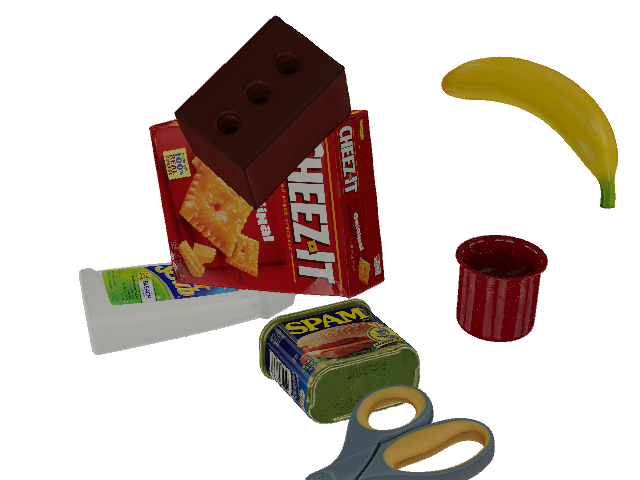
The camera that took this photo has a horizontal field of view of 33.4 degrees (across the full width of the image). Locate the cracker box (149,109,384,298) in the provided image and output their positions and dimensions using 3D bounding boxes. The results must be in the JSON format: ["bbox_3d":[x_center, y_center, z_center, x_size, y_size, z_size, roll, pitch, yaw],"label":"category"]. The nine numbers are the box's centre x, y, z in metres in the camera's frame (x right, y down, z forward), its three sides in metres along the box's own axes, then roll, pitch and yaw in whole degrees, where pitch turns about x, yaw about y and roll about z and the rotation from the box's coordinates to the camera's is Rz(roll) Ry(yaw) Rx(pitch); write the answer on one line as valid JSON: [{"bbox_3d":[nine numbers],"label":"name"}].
[{"bbox_3d":[-0.054,-0.036,1.012,0.214,0.164,0.071,3,17,34],"label":"cracker box"}]

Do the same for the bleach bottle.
[{"bbox_3d":[-0.132,0.057,1.174,0.250,0.068,0.103,-10,36,-13],"label":"bleach bottle"}]

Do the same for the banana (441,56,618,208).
[{"bbox_3d":[0.168,-0.104,0.842,0.037,0.070,0.198,3,32,-43],"label":"banana"}]

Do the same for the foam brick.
[{"bbox_3d":[-0.029,-0.067,0.565,0.053,0.078,0.051,40,-11,17],"label":"foam brick"}]

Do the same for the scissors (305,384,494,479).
[{"bbox_3d":[0.002,0.128,0.614,0.201,0.016,0.096,-11,30,-16],"label":"scissors"}]

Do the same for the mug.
[{"bbox_3d":[0.181,0.045,1.112,0.093,0.081,0.117,-4,29,-8],"label":"mug"}]

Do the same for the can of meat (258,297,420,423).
[{"bbox_3d":[0.015,0.094,0.830,0.101,0.057,0.084,-11,27,-25],"label":"can of meat"}]
